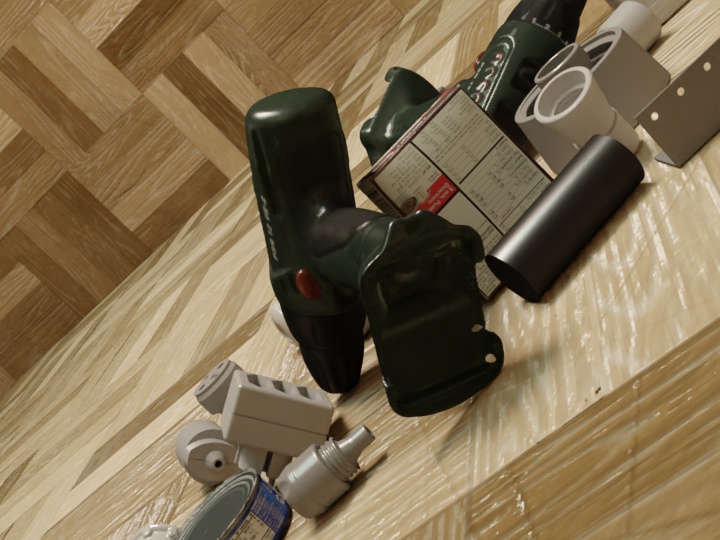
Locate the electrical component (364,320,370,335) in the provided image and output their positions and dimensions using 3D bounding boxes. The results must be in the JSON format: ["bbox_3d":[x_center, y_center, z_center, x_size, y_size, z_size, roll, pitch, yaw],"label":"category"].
[{"bbox_3d":[0.000,0.000,0.841,0.077,0.079,0.044,-48,32,-13],"label":"electrical component"}]

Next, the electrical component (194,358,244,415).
[{"bbox_3d":[-0.102,0.106,0.882,0.045,0.055,0.045,-42,13,12],"label":"electrical component"}]

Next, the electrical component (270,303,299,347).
[{"bbox_3d":[-0.045,0.035,0.956,0.062,0.048,0.048,-41,11,-15],"label":"electrical component"}]

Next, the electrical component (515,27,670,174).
[{"bbox_3d":[0.161,-0.129,0.778,0.108,0.060,0.108,-42,13,12],"label":"electrical component"}]

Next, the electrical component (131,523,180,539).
[{"bbox_3d":[-0.132,0.201,0.702,0.048,0.048,0.062,-40,21,23],"label":"electrical component"}]

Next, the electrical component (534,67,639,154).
[{"bbox_3d":[0.149,-0.093,0.691,0.044,0.065,0.044,-35,34,28],"label":"electrical component"}]

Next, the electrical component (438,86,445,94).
[{"bbox_3d":[0.098,-0.157,1.066,0.035,0.061,0.035,-43,12,12],"label":"electrical component"}]

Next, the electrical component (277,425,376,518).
[{"bbox_3d":[-0.017,0.115,0.628,0.061,0.035,0.035,-42,13,4],"label":"electrical component"}]

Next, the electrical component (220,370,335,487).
[{"bbox_3d":[-0.061,0.115,0.718,0.047,0.066,0.076,-144,70,-78],"label":"electrical component"}]

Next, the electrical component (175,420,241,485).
[{"bbox_3d":[-0.117,0.143,0.835,0.043,0.043,0.081,-48,13,-11],"label":"electrical component"}]

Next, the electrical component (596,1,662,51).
[{"bbox_3d":[0.202,-0.175,0.844,0.078,0.040,0.040,-48,13,-13],"label":"electrical component"}]

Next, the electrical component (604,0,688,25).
[{"bbox_3d":[0.256,-0.257,0.894,0.113,0.057,0.078,-43,13,9],"label":"electrical component"}]
